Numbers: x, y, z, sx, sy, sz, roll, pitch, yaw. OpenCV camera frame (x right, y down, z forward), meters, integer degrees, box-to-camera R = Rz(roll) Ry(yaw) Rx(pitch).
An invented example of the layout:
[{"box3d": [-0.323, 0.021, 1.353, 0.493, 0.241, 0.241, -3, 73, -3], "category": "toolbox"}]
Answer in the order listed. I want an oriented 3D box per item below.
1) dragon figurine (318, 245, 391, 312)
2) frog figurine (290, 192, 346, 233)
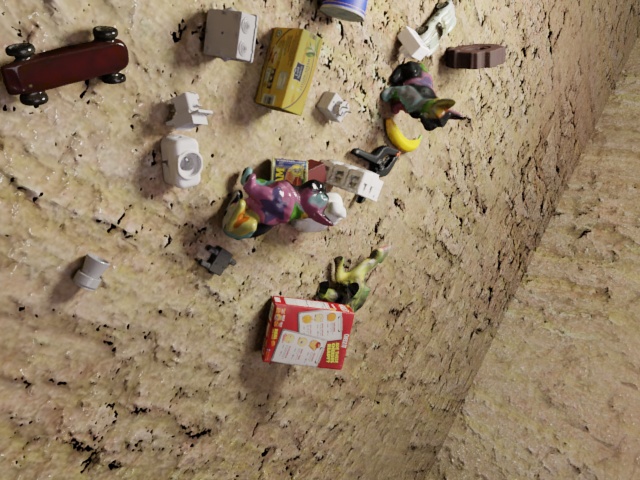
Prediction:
[{"box3d": [0.087, 0.184, 1.527, 0.409, 0.123, 0.241, -61, 150, 4], "category": "dragon figurine"}, {"box3d": [0.004, -0.064, 1.264, 0.136, 0.161, 0.122, 17, 96, -51], "category": "frog figurine"}]
